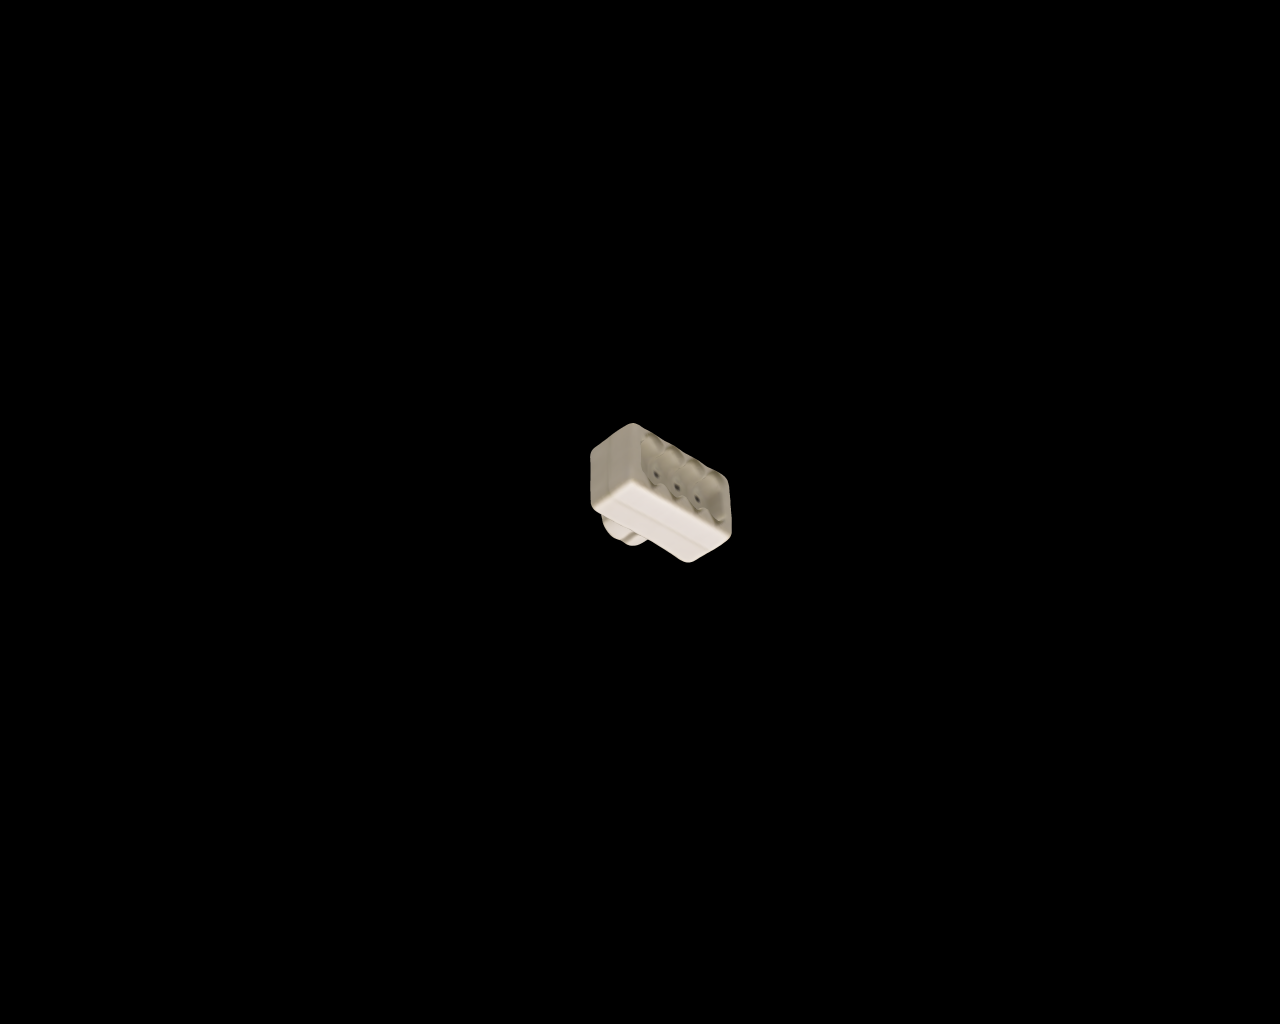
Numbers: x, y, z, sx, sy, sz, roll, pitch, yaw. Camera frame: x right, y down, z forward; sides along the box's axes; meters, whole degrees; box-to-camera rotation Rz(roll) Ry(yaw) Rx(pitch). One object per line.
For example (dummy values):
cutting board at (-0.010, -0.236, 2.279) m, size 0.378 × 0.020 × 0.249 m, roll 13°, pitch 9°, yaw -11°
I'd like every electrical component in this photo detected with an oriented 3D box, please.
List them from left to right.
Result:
electrical component at (0.001, -0.003, 0.650) m, size 0.083 × 0.047 × 0.075 m, roll 29°, pitch -46°, yaw -33°
